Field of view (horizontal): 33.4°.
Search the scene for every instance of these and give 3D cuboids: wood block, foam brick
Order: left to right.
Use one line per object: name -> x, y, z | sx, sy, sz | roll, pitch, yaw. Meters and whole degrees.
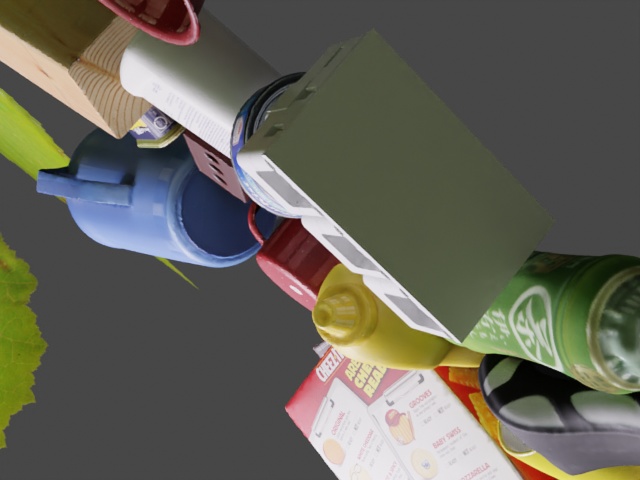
wood block -> -0.205, -0.173, 0.798 | 0.206, 0.090, 0.090 | 33, 166, 28
foam brick -> -0.066, -0.074, 0.832 | 0.053, 0.051, 0.078 | 36, 168, 14

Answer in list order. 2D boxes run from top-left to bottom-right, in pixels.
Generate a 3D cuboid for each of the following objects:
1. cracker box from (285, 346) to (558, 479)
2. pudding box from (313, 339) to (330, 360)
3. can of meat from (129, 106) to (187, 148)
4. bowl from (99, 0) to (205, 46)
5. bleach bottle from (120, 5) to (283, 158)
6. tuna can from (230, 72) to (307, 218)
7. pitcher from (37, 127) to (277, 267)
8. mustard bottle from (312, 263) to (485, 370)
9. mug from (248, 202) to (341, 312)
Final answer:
cracker box -> 0.090, 0.163, 0.871 | 0.214, 0.071, 0.164 | 50, 130, 19
pudding box -> 0.060, 0.102, 0.954 | 0.090, 0.039, 0.114 | 54, 133, 7
can of meat -> -0.152, -0.126, 0.893 | 0.084, 0.057, 0.102 | 46, 167, -20
bowl -> -0.110, -0.179, 0.567 | 0.162, 0.055, 0.162 | 38, 168, 9
bleach bottle -> -0.015, -0.058, 0.714 | 0.251, 0.068, 0.103 | 38, 171, -5
tuna can -> -0.009, -0.056, 0.638 | 0.086, 0.086, 0.034 | 42, 167, -12
pitcher -> -0.150, -0.043, 1.001 | 0.145, 0.149, 0.243 | 55, 160, -25
mustard bottle -> 0.052, 0.052, 0.732 | 0.096, 0.058, 0.191 | 37, -164, 28
mug -> -0.006, 0.001, 0.851 | 0.117, 0.081, 0.093 | 39, 168, 0
